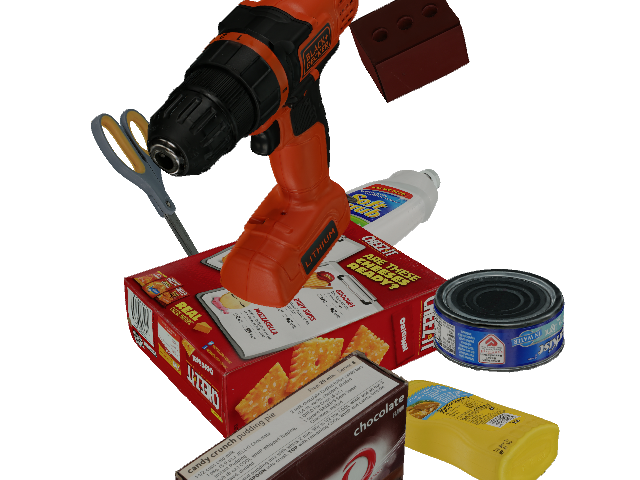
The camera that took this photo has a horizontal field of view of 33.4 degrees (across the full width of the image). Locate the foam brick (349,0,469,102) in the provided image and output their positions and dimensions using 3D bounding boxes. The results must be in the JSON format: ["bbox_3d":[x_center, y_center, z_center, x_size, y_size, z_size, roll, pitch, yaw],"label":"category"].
[{"bbox_3d":[0.072,-0.158,0.857,0.078,0.053,0.051,-27,-35,0],"label":"foam brick"}]

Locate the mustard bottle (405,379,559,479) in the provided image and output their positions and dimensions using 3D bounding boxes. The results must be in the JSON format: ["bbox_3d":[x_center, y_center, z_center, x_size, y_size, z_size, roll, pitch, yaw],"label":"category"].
[{"bbox_3d":[0.124,0.176,1.024,0.192,0.058,0.096,16,24,42],"label":"mustard bottle"}]

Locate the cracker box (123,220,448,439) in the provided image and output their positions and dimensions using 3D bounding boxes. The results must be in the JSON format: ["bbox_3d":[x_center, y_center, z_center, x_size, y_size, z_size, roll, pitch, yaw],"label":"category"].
[{"bbox_3d":[-0.027,0.061,0.868,0.213,0.072,0.164,-19,34,-31],"label":"cracker box"}]

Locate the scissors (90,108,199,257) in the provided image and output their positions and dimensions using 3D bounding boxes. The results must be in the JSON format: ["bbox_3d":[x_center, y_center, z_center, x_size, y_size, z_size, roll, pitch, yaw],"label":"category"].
[{"bbox_3d":[-0.154,-0.050,1.056,0.016,0.201,0.096,-26,26,25],"label":"scissors"}]

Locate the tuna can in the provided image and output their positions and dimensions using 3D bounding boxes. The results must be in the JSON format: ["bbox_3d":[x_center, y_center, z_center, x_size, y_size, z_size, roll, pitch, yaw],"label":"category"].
[{"bbox_3d":[0.117,0.051,0.700,0.086,0.034,0.086,-4,23,1],"label":"tuna can"}]

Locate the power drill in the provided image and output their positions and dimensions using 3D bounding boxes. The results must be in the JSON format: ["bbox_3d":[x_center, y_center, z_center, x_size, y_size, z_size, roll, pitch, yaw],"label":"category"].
[{"bbox_3d":[-0.032,-0.049,0.635,0.057,0.188,0.184,22,50,21],"label":"power drill"}]

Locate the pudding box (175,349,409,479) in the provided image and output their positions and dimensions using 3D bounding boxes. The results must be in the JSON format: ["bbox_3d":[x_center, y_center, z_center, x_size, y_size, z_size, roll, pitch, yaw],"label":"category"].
[{"bbox_3d":[-0.010,0.115,0.486,0.039,0.090,0.113,30,46,34],"label":"pudding box"}]

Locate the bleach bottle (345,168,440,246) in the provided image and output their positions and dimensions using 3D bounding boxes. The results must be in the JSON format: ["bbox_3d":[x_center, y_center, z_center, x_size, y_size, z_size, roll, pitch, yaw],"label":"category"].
[{"bbox_3d":[0.050,-0.026,1.246,0.103,0.068,0.250,25,41,33],"label":"bleach bottle"}]
